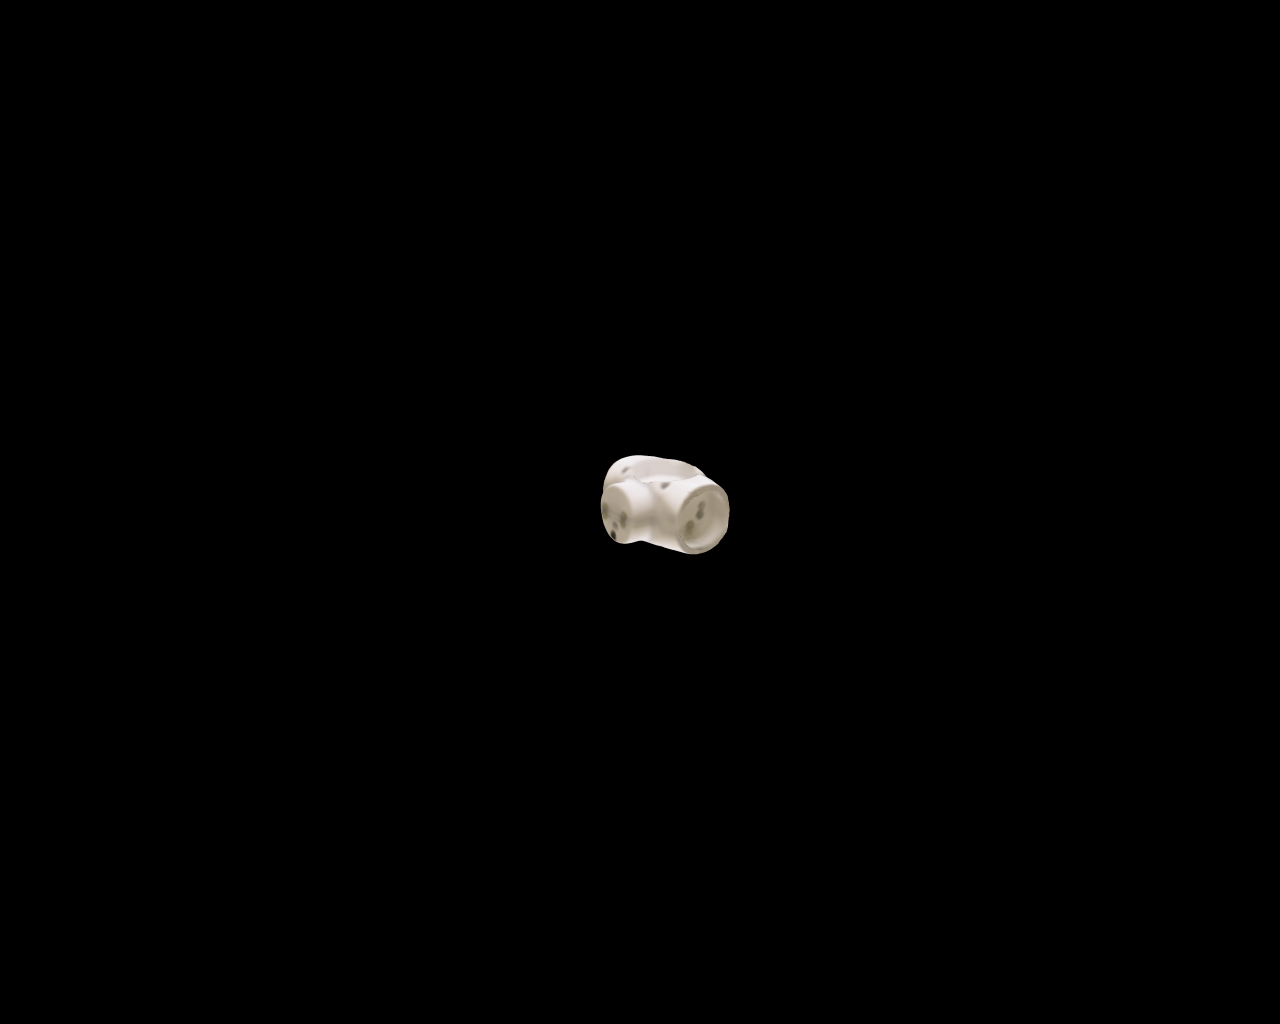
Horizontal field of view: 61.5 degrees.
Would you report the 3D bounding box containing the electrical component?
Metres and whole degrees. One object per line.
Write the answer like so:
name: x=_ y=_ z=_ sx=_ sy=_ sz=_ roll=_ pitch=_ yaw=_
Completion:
electrical component: x=0.001 y=-0.003 z=0.650 sx=0.079 sy=0.044 sz=0.077 roll=-14 pitch=24 yaw=-33
